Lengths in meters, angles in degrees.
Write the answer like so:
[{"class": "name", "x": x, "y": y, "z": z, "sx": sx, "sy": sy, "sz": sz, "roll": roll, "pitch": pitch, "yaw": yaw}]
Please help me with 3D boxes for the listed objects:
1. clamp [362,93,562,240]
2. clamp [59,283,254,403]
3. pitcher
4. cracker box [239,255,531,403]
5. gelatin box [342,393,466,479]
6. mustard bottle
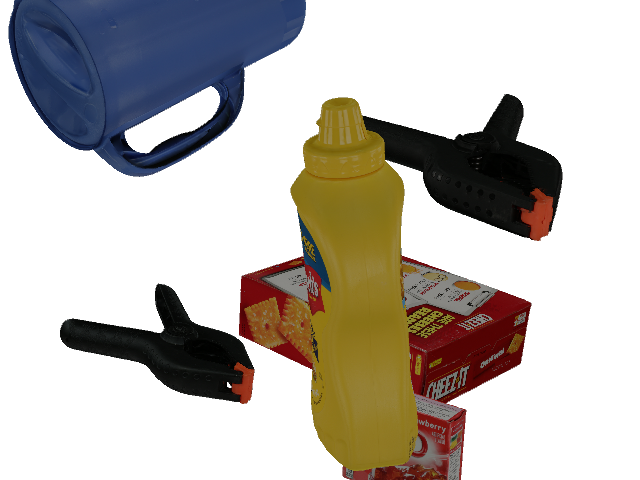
[{"class": "clamp", "x": 0.097, "y": -0.057, "z": 0.750, "sx": 0.164, "sy": 0.036, "sz": 0.210, "roll": -5, "pitch": 27, "yaw": -10}, {"class": "clamp", "x": -0.117, "y": 0.084, "z": 0.890, "sx": 0.172, "sy": 0.039, "sz": 0.120, "roll": 21, "pitch": 34, "yaw": 24}, {"class": "pitcher", "x": -0.126, "y": -0.171, "z": 0.913, "sx": 0.242, "sy": 0.149, "sz": 0.145, "roll": -31, "pitch": 49, "yaw": -35}, {"class": "cracker box", "x": 0.056, "y": 0.073, "z": 0.977, "sx": 0.214, "sy": 0.072, "sz": 0.163, "roll": 21, "pitch": 26, "yaw": 38}, {"class": "gelatin box", "x": 0.059, "y": 0.148, "z": 0.774, "sx": 0.089, "sy": 0.073, "sz": 0.030, "roll": 14, "pitch": 21, "yaw": 32}, {"class": "mustard bottle", "x": 0.018, "y": 0.019, "z": 0.564, "sx": 0.058, "sy": 0.192, "sz": 0.096, "roll": -6, "pitch": 25, "yaw": -4}]
